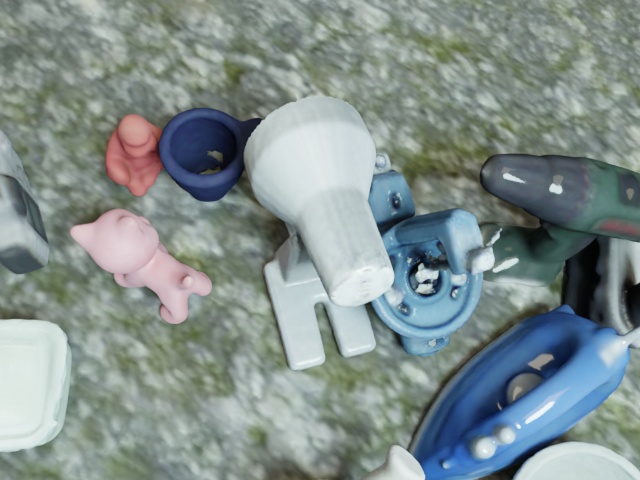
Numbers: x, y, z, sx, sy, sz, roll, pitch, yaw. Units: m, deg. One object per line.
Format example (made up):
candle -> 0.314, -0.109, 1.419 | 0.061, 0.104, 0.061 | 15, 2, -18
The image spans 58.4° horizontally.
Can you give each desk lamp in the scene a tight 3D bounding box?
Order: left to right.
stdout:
desk lamp -> 0.005, 0.002, 0.545 | 0.118, 0.213, 0.203 | -14, 73, -12

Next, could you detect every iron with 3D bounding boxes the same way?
iron -> 0.199, 0.160, 0.556 | 0.259, 0.141, 0.118 | -32, 78, -17

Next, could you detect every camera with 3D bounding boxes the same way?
camera -> -0.359, -0.029, 0.563 | 0.137, 0.101, 0.143 | -20, 74, -15

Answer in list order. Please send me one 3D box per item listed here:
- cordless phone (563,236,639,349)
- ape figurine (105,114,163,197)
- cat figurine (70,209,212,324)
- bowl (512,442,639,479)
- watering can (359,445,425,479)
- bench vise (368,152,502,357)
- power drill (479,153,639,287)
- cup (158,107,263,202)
cordless phone -> 0.344, 0.029, 0.601 | 0.094, 0.185, 0.147 | 10, 69, -4
ape figurine -> -0.197, -0.101, 0.617 | 0.078, 0.092, 0.076 | -16, 73, -13
cat figurine -> -0.173, 0.017, 0.565 | 0.127, 0.117, 0.067 | 33, 69, 4
bowl -> 0.243, 0.283, 0.554 | 0.167, 0.074, 0.167 | 3, 70, -7
watering can -> 0.017, 0.247, 0.470 | 0.101, 0.194, 0.173 | 20, 69, 0
bench vise -> 0.084, 0.003, 0.553 | 0.122, 0.219, 0.207 | -34, 78, -18
power drill -> 0.241, -0.017, 0.589 | 0.229, 0.208, 0.075 | 5, 70, -6
cup -> -0.112, -0.088, 0.624 | 0.118, 0.095, 0.091 | -28, 77, -17
